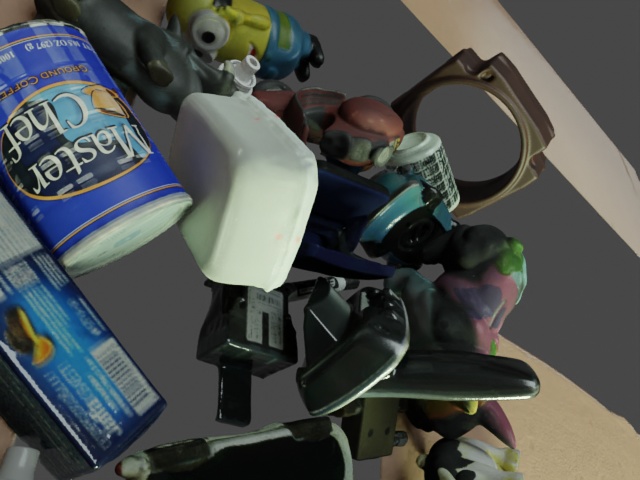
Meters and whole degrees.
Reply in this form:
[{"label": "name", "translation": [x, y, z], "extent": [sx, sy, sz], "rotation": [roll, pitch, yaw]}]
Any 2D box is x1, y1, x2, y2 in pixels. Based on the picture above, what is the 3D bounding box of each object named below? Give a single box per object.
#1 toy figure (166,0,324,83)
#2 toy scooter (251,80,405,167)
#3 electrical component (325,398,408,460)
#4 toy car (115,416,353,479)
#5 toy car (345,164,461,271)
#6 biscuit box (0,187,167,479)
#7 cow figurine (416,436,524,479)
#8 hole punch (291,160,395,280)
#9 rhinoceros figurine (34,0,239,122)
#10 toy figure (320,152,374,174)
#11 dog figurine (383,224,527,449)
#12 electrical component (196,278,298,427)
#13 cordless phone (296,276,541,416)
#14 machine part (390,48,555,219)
[{"label": "toy figure", "translation": [-0.083, -0.229, 0.600], "extent": [0.180, 0.082, 0.089], "rotation": [1, 46, -40]}, {"label": "toy scooter", "translation": [0.007, -0.116, 0.579], "extent": [0.184, 0.075, 0.135], "rotation": [12, 33, -8]}, {"label": "electrical component", "translation": [0.043, 0.161, 0.507], "extent": [0.102, 0.045, 0.078], "rotation": [5, 90, -44]}, {"label": "toy car", "translation": [-0.052, 0.173, 0.381], "extent": [0.201, 0.056, 0.073], "rotation": [7, 66, -44]}, {"label": "toy car", "translation": [0.096, -0.034, 0.652], "extent": [0.161, 0.109, 0.103], "rotation": [26, 25, -51]}, {"label": "biscuit box", "translation": [-0.181, 0.045, 0.316], "extent": [0.202, 0.063, 0.059], "rotation": [55, 37, -6]}, {"label": "cow figurine", "translation": [0.129, 0.223, 0.483], "extent": [0.167, 0.098, 0.068], "rotation": [16, 89, -71]}, {"label": "hole punch", "translation": [-0.001, -0.002, 0.505], "extent": [0.142, 0.116, 0.092], "rotation": [12, 62, -39]}, {"label": "rhinoceros figurine", "translation": [-0.160, -0.163, 0.481], "extent": [0.190, 0.073, 0.112], "rotation": [29, 36, -31]}, {"label": "toy figure", "translation": [0.051, -0.124, 0.696], "extent": [0.064, 0.057, 0.154], "rotation": [32, 42, 3]}, {"label": "dog figurine", "translation": [0.159, 0.099, 0.560], "extent": [0.108, 0.191, 0.219], "rotation": [44, 17, -28]}, {"label": "electrical component", "translation": [-0.060, 0.085, 0.438], "extent": [0.074, 0.048, 0.119], "rotation": [28, 45, -33]}, {"label": "cordless phone", "translation": [0.077, 0.089, 0.454], "extent": [0.146, 0.184, 0.088], "rotation": [-57, 150, -80]}, {"label": "machine part", "translation": [0.204, -0.145, 0.761], "extent": [0.201, 0.201, 0.087], "rotation": [54, 40, -6]}]
